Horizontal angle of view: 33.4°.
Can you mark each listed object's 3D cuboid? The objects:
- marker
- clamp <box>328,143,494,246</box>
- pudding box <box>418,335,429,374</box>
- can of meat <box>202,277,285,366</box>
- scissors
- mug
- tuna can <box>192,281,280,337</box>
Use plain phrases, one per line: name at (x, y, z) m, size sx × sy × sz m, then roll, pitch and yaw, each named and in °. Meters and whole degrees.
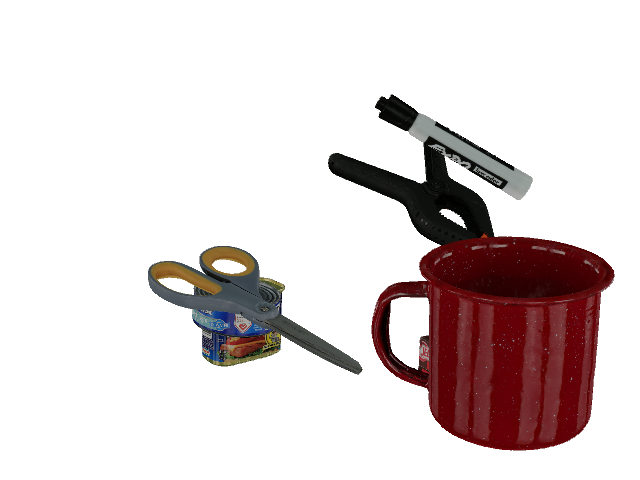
marker at (0.092, -0.066, 0.743) m, size 0.121 × 0.020 × 0.020 m, roll 30°, pitch -3°, yaw -5°
clamp at (0.117, -0.052, 1.228) m, size 0.164 × 0.210 × 0.036 m, roll -15°, pitch -38°, yaw -27°
pudding box at (0.149, 0.100, 0.864) m, size 0.113 × 0.039 × 0.090 m, roll -3°, pitch 17°, yaw -30°
can of meat at (-0.093, 0.096, 1.270) m, size 0.101 × 0.084 × 0.058 m, roll -10°, pitch 18°, yaw -37°
scissors at (-0.039, 0.046, 0.815) m, size 0.202 × 0.016 × 0.096 m, roll 17°, pitch 32°, yaw 24°
mug at (0.083, 0.050, 0.532) m, size 0.117 × 0.081 × 0.093 m, roll 3°, pitch 19°, yaw 11°
tuna can at (-0.083, 0.065, 1.045) m, size 0.086 × 0.034 × 0.086 m, roll 6°, pitch 16°, yaw -2°
